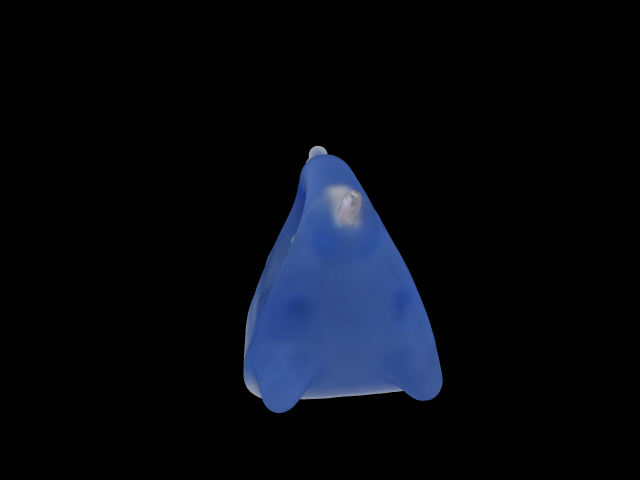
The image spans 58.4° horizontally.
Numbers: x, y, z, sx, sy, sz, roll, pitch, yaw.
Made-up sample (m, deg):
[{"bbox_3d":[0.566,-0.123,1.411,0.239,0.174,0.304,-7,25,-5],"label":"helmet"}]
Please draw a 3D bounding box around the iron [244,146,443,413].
[{"bbox_3d":[0.004,0.001,0.400,0.118,0.141,0.258,-3,22,-7],"label":"iron"}]
